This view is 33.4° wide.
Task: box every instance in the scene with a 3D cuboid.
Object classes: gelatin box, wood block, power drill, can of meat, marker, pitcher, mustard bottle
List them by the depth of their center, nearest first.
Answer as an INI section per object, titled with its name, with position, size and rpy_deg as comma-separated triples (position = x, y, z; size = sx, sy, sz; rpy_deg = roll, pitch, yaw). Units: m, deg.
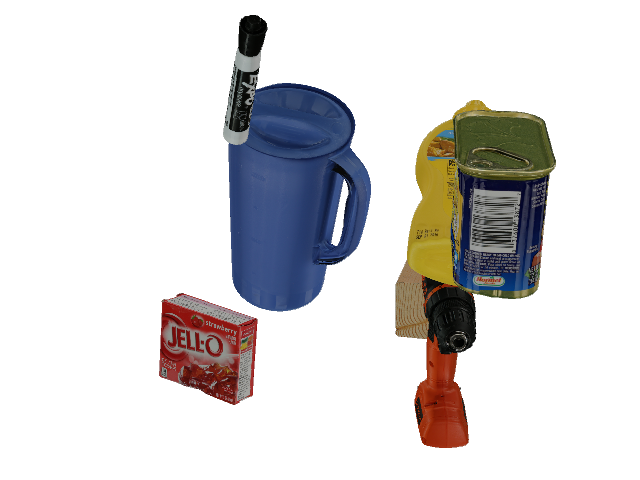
[can of meat]
position = 0.108, -0.023, 0.654
size = 0.057, 0.084, 0.102
rpy_deg = 3, 26, 5
[marker]
position = -0.053, -0.112, 0.750
size = 0.020, 0.020, 0.121
rpy_deg = 0, -34, -12
[mustard bottle]
position = 0.126, -0.049, 0.885
size = 0.096, 0.191, 0.058
rpy_deg = 7, -42, 4
[gelatin box]
position = -0.099, 0.093, 0.923
size = 0.089, 0.073, 0.030
rpy_deg = 16, 20, 31
[power drill]
position = 0.136, 0.126, 1.150
size = 0.057, 0.188, 0.184
rpy_deg = 2, 23, 2
[pitcher]
position = -0.032, -0.035, 1.166
size = 0.145, 0.243, 0.149
rpy_deg = 0, 42, -7
[wood block]
position = 0.177, 0.066, 1.624
size = 0.091, 0.090, 0.206
rpy_deg = 4, 22, 13
